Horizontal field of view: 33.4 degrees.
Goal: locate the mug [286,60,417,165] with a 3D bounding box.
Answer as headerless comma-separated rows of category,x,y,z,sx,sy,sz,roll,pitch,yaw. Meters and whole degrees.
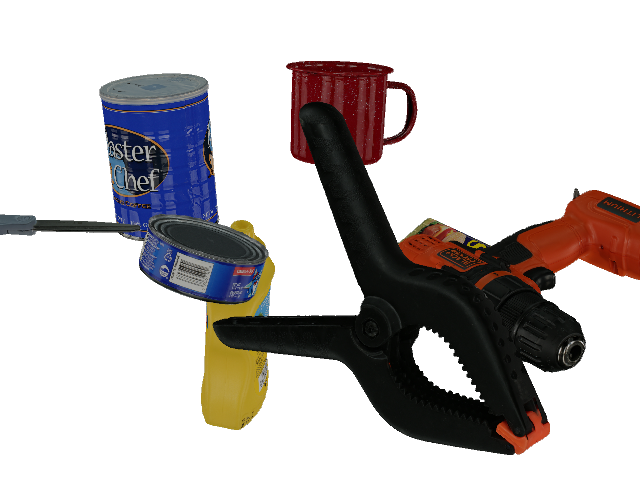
mug,0.027,-0.111,0.934,0.117,0.081,0.093,-1,16,-12

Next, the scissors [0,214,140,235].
scissors,-0.260,-0.007,0.884,0.202,0.016,0.096,8,24,7

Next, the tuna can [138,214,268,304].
tuna can,-0.081,0.013,0.739,0.086,0.034,0.086,17,14,-4

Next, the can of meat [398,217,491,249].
can of meat,0.120,0.030,1.067,0.084,0.057,0.101,27,45,28

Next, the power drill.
power drill,0.170,0.024,0.768,0.187,0.057,0.185,-15,28,-27

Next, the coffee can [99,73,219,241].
coffee can,-0.154,-0.082,1.032,0.103,0.140,0.103,-2,21,1

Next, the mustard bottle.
mustard bottle,-0.071,0.065,0.921,0.058,0.192,0.096,11,36,7

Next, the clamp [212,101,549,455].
clamp,0.036,0.033,0.572,0.210,0.165,0.036,32,29,29
